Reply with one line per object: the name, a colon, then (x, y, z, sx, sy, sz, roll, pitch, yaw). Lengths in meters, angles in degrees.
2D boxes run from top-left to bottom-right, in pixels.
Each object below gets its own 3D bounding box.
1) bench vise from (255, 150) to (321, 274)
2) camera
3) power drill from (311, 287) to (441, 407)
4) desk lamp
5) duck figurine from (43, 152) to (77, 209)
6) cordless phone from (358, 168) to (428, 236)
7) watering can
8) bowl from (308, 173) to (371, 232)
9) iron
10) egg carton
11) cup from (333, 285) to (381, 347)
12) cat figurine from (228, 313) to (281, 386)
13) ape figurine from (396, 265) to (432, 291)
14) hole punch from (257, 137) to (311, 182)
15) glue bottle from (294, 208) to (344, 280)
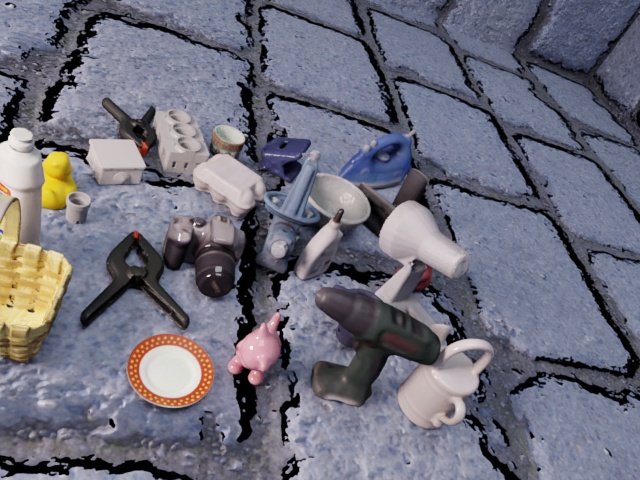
bench vise: (-0.043, -0.052, 1.110, 0.122, 0.219, 0.207, 10, 41, -22)
camera: (-0.200, 0.025, 1.019, 0.143, 0.100, 0.136, 11, 40, -22)
power drill: (0.066, 0.176, 0.924, 0.230, 0.208, 0.075, 16, 39, -16)
desk lamp: (0.194, 0.058, 1.138, 0.118, 0.213, 0.202, -12, 53, -41)
duck figurine: (-0.471, -0.114, 1.020, 0.078, 0.086, 0.104, 15, 39, -18)
cordless phone: (0.167, -0.111, 1.340, 0.147, 0.185, 0.094, 38, 38, 12)
watering can: (0.216, 0.223, 0.976, 0.101, 0.194, 0.172, -3, 47, -35)
bowl: (0.026, -0.072, 1.297, 0.168, 0.074, 0.167, 18, 38, -14)
iron: (0.152, -0.219, 1.492, 0.259, 0.141, 0.118, -19, 58, -44)
egg carton: (-0.190, -0.118, 1.217, 0.150, 0.069, 0.107, 34, 37, 7)
cup: (0.057, 0.143, 1.049, 0.117, 0.095, 0.092, 37, 38, 11)
cat figurine: (-0.092, 0.167, 0.908, 0.067, 0.117, 0.128, 29, 37, 1)
ape figurine: (0.215, 0.064, 1.245, 0.076, 0.092, 0.078, 30, 37, 3)
hole punch: (-0.085, -0.207, 1.369, 0.101, 0.091, 0.109, 28, 37, -1)
glue bottle: (0.010, 0.004, 1.117, 0.078, 0.173, 0.037, -16, 55, -43)
